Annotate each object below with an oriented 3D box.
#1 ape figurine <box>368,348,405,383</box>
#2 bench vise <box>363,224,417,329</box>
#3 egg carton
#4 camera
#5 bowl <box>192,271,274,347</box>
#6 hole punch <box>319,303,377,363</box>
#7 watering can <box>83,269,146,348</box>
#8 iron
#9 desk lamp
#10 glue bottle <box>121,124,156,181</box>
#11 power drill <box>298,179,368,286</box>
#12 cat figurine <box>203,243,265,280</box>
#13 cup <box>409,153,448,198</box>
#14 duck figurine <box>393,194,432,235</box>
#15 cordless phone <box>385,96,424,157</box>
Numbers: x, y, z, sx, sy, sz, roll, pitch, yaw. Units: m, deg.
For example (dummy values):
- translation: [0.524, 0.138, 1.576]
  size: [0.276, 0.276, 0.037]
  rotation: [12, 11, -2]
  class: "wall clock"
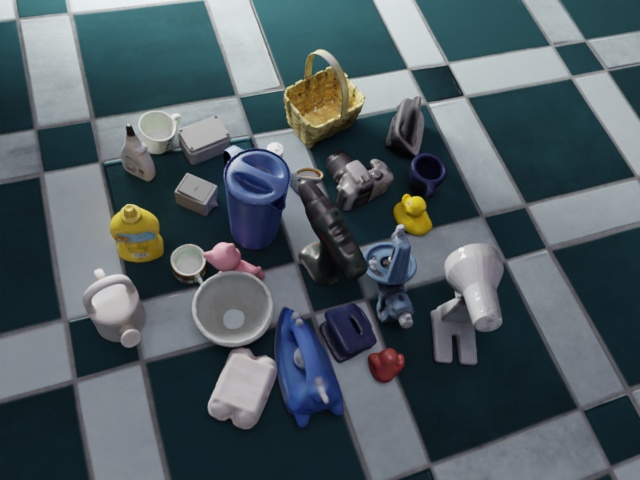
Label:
- translation: [0.140, 0.254, 1.194]
  size: [0.078, 0.092, 0.076]
  rotation: [23, 62, 3]
  class: "ape figurine"
- translation: [0.172, 0.072, 1.220]
  size: [0.122, 0.220, 0.207]
  rotation: [-26, 70, -20]
  class: "bench vise"
- translation: [-0.151, 0.294, 1.138]
  size: [0.107, 0.069, 0.150]
  rotation: [19, 62, 1]
  class: "egg carton"
- translation: [0.088, -0.164, 1.394]
  size: [0.143, 0.101, 0.136]
  rotation: [-27, 70, -21]
  class: "camera"
- translation: [-0.182, 0.153, 1.202]
  size: [0.167, 0.075, 0.167]
  rotation: [4, 63, -7]
  class: "bowl"
- translation: [0.062, 0.189, 1.215]
  size: [0.101, 0.091, 0.108]
  rotation: [-23, 69, -19]
  class: "hole punch"
- translation: [-0.395, 0.128, 1.111]
  size: [0.172, 0.194, 0.101]
  rotation: [36, 63, 10]
  class: "watering can"
- translation: [-0.031, 0.231, 1.149]
  size: [0.119, 0.141, 0.258]
  rotation: [-14, 66, -16]
  class: "iron"
- translation: [0.318, 0.139, 1.214]
  size: [0.118, 0.213, 0.203]
  rotation: [5, 62, -7]
  class: "desk lamp"
- translation: [-0.415, -0.202, 1.289]
  size: [0.078, 0.173, 0.037]
  rotation: [28, 62, 6]
  class: "glue bottle"
- translation: [0.011, 0.004, 1.234]
  size: [0.076, 0.208, 0.229]
  rotation: [-29, 71, -21]
  class: "power drill"
- translation: [-0.182, 0.050, 1.230]
  size: [0.127, 0.118, 0.067]
  rotation: [23, 62, 3]
  class: "cat figurine"
- translation: [0.259, -0.141, 1.415]
  size: [0.092, 0.095, 0.117]
  rotation: [3, 63, -8]
  class: "cup"
- translation: [0.230, -0.067, 1.377]
  size: [0.078, 0.086, 0.104]
  rotation: [-39, 75, -24]
  class: "duck figurine"
- translation: [0.236, -0.315, 1.449]
  size: [0.094, 0.185, 0.147]
  rotation: [14, 62, -2]
  class: "cordless phone"
